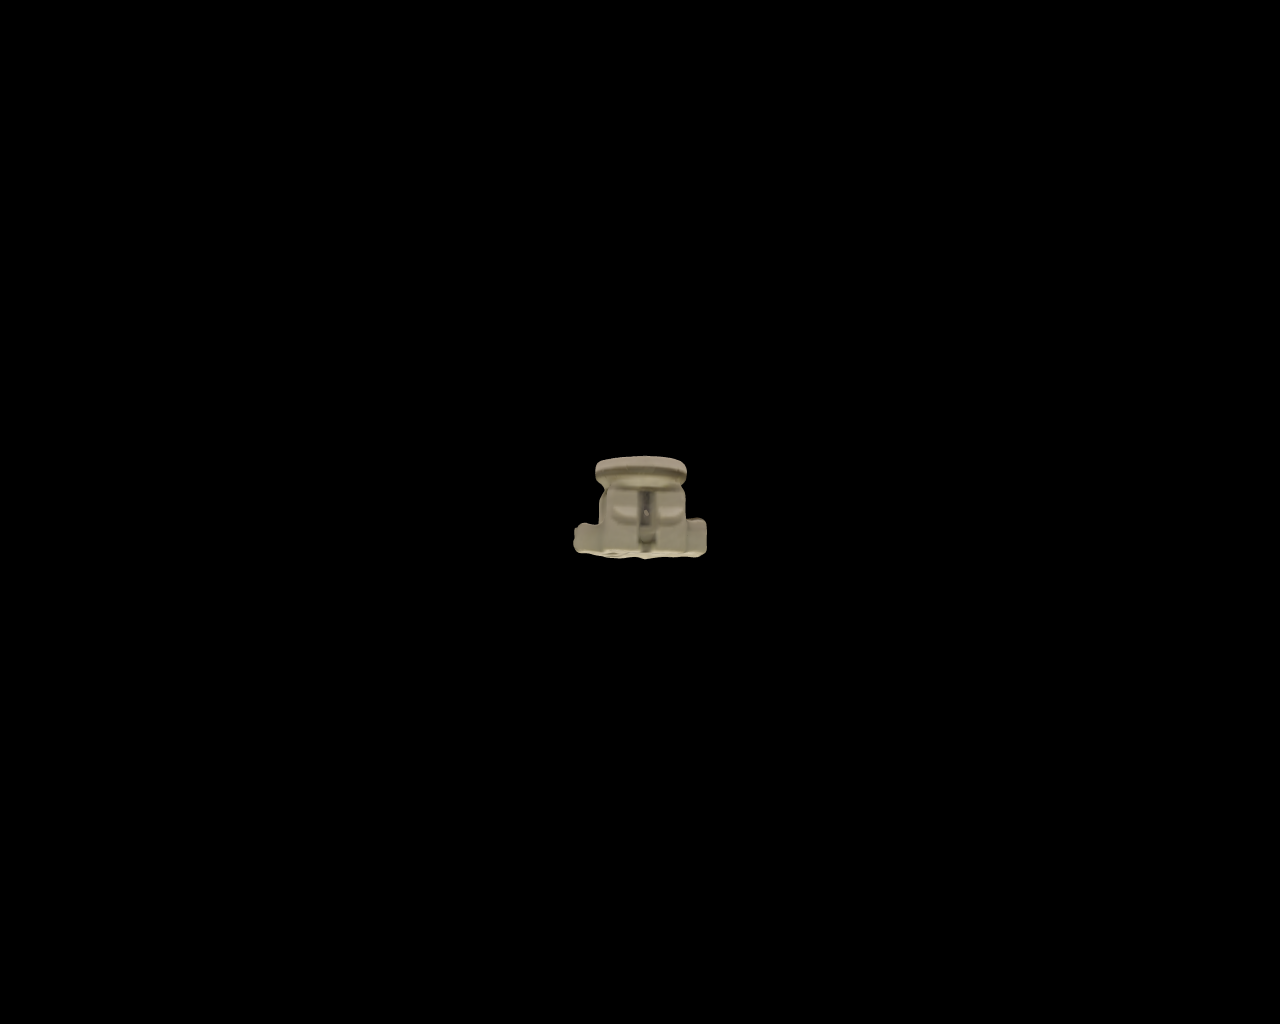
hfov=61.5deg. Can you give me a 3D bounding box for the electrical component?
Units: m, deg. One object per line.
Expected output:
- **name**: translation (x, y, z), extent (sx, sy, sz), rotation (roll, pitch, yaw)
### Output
- **electrical component**: translation (0.001, -0.003, 0.650), extent (0.078, 0.057, 0.058), rotation (1, -7, -9)
